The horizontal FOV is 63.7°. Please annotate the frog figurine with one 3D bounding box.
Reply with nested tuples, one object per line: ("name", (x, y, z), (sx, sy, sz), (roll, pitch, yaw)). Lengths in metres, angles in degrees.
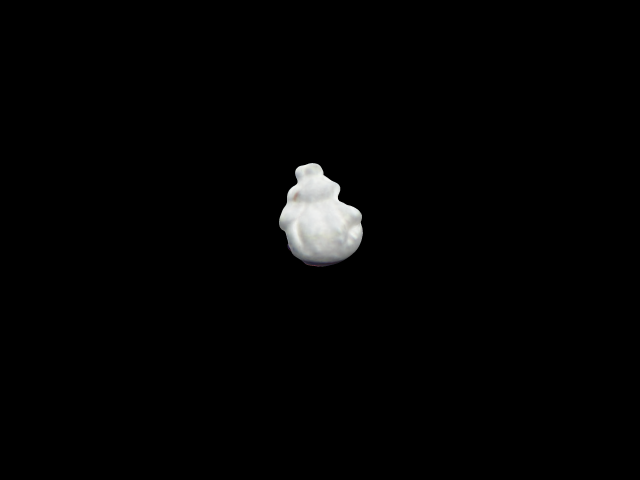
("frog figurine", (0.003, -0.043, 0.850), (0.137, 0.156, 0.125), (5, 26, 10))
